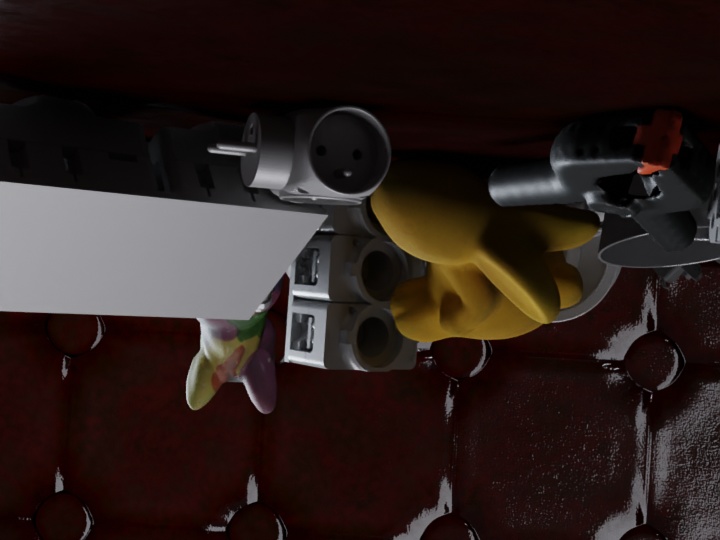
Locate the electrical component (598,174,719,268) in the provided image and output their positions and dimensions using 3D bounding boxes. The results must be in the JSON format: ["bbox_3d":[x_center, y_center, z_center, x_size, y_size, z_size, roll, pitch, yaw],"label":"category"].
[{"bbox_3d":[0.202,-0.033,0.676,0.099,0.064,0.099,3,180,0],"label":"electrical component"}]

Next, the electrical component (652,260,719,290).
[{"bbox_3d":[0.241,-0.024,0.822,0.078,0.063,0.121,46,-168,14],"label":"electrical component"}]

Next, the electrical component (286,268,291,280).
[{"bbox_3d":[-0.041,0.000,0.950,0.047,0.065,0.076,-22,142,-15],"label":"electrical component"}]

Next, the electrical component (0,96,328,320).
[{"bbox_3d":[-0.128,-0.029,0.589,0.186,0.060,0.105,4,142,-34],"label":"electrical component"}]

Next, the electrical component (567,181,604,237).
[{"bbox_3d":[0.166,-0.045,0.773,0.043,0.043,0.062,4,179,-27],"label":"electrical component"}]

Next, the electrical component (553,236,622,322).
[{"bbox_3d":[0.159,-0.015,0.862,0.108,0.108,0.060,3,-175,24],"label":"electrical component"}]

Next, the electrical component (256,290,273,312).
[{"bbox_3d":[-0.118,-0.027,0.821,0.109,0.108,0.056,3,137,0],"label":"electrical component"}]

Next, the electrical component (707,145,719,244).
[{"bbox_3d":[0.209,-0.038,0.533,0.057,0.058,0.078,6,180,9],"label":"electrical component"}]

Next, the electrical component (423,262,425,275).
[{"bbox_3d":[0.034,-0.024,0.943,0.099,0.099,0.064,4,-175,-31],"label":"electrical component"}]

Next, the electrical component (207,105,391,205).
[{"bbox_3d":[-0.035,-0.058,0.538,0.079,0.044,0.077,3,179,-22],"label":"electrical component"}]

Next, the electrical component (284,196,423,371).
[{"bbox_3d":[0.000,0.000,0.830,0.089,0.150,0.062,4,180,-37],"label":"electrical component"}]
